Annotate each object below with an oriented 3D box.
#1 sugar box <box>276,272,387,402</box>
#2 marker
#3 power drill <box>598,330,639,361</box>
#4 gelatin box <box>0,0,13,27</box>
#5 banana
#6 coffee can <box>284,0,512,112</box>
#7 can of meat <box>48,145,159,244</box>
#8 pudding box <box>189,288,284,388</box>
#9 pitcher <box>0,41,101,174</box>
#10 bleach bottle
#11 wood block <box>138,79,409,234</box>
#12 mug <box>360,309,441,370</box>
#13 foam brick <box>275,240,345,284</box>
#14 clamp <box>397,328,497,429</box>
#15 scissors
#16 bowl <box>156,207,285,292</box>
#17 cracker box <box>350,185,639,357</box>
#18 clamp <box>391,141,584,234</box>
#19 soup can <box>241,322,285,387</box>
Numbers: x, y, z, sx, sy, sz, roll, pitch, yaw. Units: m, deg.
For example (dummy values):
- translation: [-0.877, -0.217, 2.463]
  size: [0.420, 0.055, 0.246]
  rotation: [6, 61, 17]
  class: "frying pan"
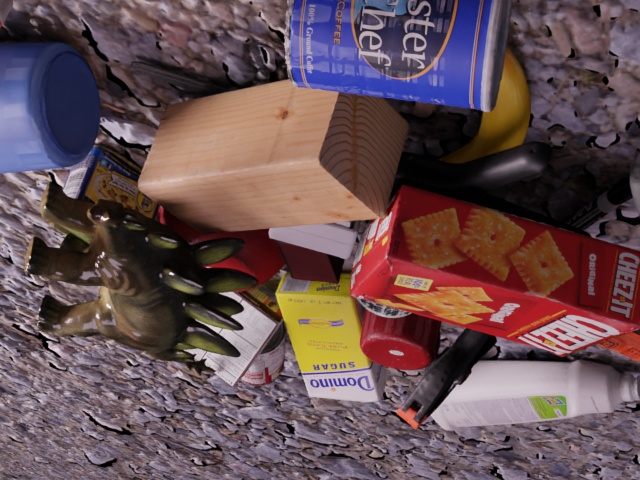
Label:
- translation: [0.016, 0.113, 1.223]
  size: [0.093, 0.048, 0.176]
  rotation: [2, 130, 21]
  class: "sugar box"
- translation: [0.242, -0.024, 0.948]
  size: [0.020, 0.020, 0.121]
  rotation: [23, 150, -13]
  class: "marker"
- translation: [0.291, 0.045, 1.012]
  size: [0.184, 0.057, 0.188]
  rotation: [24, 152, -16]
  class: "power drill"
- translation: [-0.295, -0.217, 0.857]
  size: [0.073, 0.030, 0.089]
  rotation: [13, 151, 8]
  class: "gelatin box"
- translation: [0.133, -0.090, 0.867]
  size: [0.069, 0.037, 0.198]
  rotation: [15, 151, -5]
  class: "banana"
- translation: [0.057, -0.147, 0.736]
  size: [0.140, 0.102, 0.103]
  rotation: [9, 150, 12]
  class: "coffee can"
- translation: [-0.213, -0.036, 1.076]
  size: [0.058, 0.084, 0.102]
  rotation: [-15, 140, 42]
  class: "can of meat"
- translation: [-0.103, 0.102, 1.236]
  size: [0.090, 0.039, 0.114]
  rotation: [36, 117, 1]
  class: "pudding box"
- translation: [-0.329, -0.115, 0.944]
  size: [0.243, 0.149, 0.145]
  rotation: [0, 137, 20]
  class: "pitcher"
- translation: [0.252, 0.181, 1.259]
  size: [0.251, 0.068, 0.102]
  rotation: [-6, 146, 29]
  class: "bleach bottle"
- translation: [-0.043, -0.069, 0.891]
  size: [0.207, 0.090, 0.090]
  rotation: [-4, 149, 41]
  class: "wood block"
- translation: [0.096, 0.095, 1.160]
  size: [0.093, 0.081, 0.117]
  rotation: [-8, 144, 35]
  class: "mug"
- translation: [-0.007, 0.001, 1.078]
  size: [0.051, 0.053, 0.078]
  rotation: [5, 151, 17]
  class: "foam brick"
- translation: [0.147, 0.125, 1.128]
  size: [0.039, 0.171, 0.120]
  rotation: [32, 146, 21]
  class: "clamp"
- translation: [-0.056, -0.125, 0.917]
  size: [0.201, 0.016, 0.096]
  rotation: [26, 150, -20]
  class: "scissors"
- translation: [-0.105, 0.010, 1.137]
  size: [0.162, 0.055, 0.162]
  rotation: [12, 151, 7]
  class: "bowl"
- translation: [0.143, 0.033, 0.901]
  size: [0.213, 0.072, 0.164]
  rotation: [16, 164, -5]
  class: "cracker box"
- translation: [0.118, -0.035, 0.899]
  size: [0.210, 0.036, 0.164]
  rotation: [4, 155, 33]
  class: "clamp"
- translation: [-0.077, 0.131, 1.320]
  size: [0.068, 0.068, 0.102]
  rotation: [13, 151, 5]
  class: "soup can"
